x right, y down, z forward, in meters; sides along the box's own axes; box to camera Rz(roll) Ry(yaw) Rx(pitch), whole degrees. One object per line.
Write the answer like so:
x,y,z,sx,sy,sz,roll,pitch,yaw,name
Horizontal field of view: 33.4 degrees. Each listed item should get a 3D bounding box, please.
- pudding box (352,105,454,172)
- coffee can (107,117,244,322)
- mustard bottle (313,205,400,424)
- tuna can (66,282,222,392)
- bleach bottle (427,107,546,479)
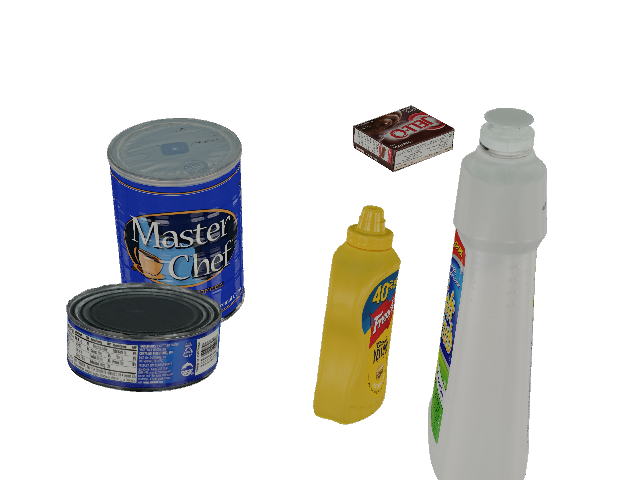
0.114,-0.142,1.474,0.113,0.039,0.090,-24,40,-29,pudding box
-0.113,-0.013,0.853,0.103,0.140,0.103,1,32,-1,coffee can
0.036,0.062,0.963,0.058,0.192,0.096,14,19,24,mustard bottle
-0.099,0.053,0.597,0.086,0.034,0.086,4,16,-1,tuna can
0.108,0.035,0.676,0.068,0.251,0.102,2,29,4,bleach bottle
